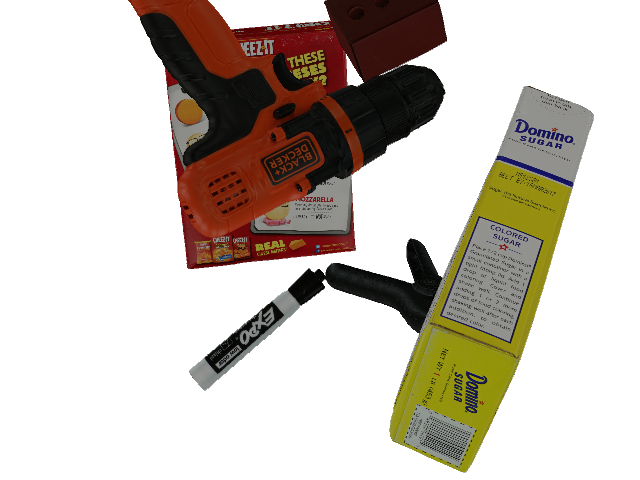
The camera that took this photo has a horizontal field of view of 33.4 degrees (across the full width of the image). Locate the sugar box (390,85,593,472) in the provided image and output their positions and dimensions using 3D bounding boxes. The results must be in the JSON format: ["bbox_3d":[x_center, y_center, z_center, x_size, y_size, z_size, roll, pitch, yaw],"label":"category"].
[{"bbox_3d":[0.086,0.014,0.517,0.048,0.093,0.176,23,48,9],"label":"sugar box"}]

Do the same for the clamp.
[{"bbox_3d":[0.102,0.048,1.007,0.172,0.039,0.120,31,43,32],"label":"clamp"}]

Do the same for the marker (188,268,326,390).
[{"bbox_3d":[-0.044,0.063,0.776,0.121,0.020,0.020,-40,5,-6],"label":"marker"}]

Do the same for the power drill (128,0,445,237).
[{"bbox_3d":[-0.032,-0.118,0.653,0.184,0.187,0.057,-29,6,-16],"label":"power drill"}]

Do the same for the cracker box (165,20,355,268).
[{"bbox_3d":[-0.056,-0.090,1.000,0.164,0.214,0.072,-6,21,-6],"label":"cracker box"}]

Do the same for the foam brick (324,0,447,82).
[{"bbox_3d":[0.052,-0.172,0.840,0.078,0.053,0.051,-27,-33,-1],"label":"foam brick"}]
